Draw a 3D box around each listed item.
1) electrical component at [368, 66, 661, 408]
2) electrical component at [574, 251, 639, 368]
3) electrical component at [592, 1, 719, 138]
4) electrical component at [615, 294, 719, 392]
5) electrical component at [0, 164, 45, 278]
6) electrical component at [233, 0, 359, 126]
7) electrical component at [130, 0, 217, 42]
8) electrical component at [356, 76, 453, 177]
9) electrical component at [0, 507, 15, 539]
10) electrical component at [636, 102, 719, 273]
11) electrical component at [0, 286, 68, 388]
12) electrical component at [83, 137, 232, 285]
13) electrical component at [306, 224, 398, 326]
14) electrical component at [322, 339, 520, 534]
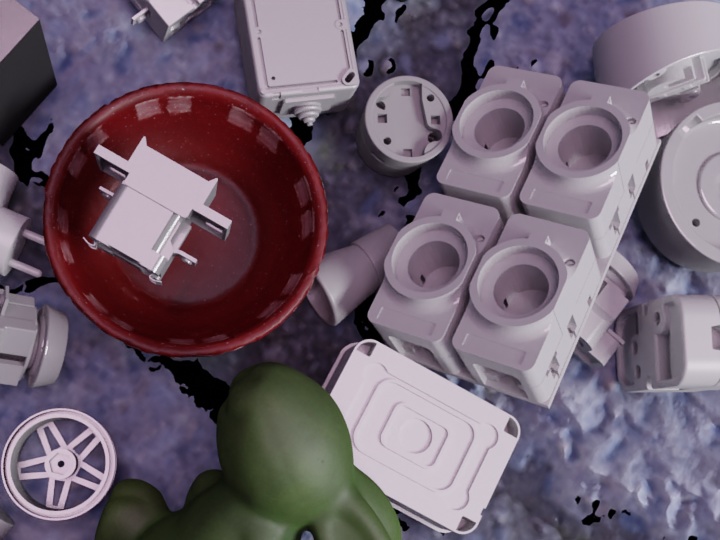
[{"bbox_3d":[0.093,-0.027,0.638,0.105,0.060,0.186,17,69,28],"label":"electrical component"},{"bbox_3d":[0.137,0.014,0.675,0.078,0.058,0.057,40,79,-2],"label":"electrical component"},{"bbox_3d":[0.198,-0.127,0.692,0.099,0.099,0.064,-5,75,-11],"label":"electrical component"},{"bbox_3d":[0.204,0.047,0.662,0.059,0.095,0.053,1,80,-10],"label":"electrical component"},{"bbox_3d":[-0.217,-0.021,0.620,0.079,0.044,0.077,23,77,-6],"label":"electrical component"},{"bbox_3d":[-0.040,-0.132,0.664,0.062,0.061,0.096,-8,82,-12],"label":"electrical component"},{"bbox_3d":[-0.121,-0.180,0.666,0.066,0.048,0.055,-41,98,-14],"label":"electrical component"},{"bbox_3d":[0.026,-0.088,0.676,0.055,0.047,0.055,2,80,-11],"label":"electrical component"},{"bbox_3d":[-0.245,0.098,0.590,0.138,0.052,0.073,39,76,-2],"label":"electrical component"},{"bbox_3d":[0.233,-0.049,0.702,0.108,0.060,0.108,2,80,-10],"label":"electrical component"},{"bbox_3d":[-0.198,0.040,0.607,0.055,0.048,0.066,12,121,-26],"label":"electrical component"},{"bbox_3d":[-0.113,-0.030,0.585,0.081,0.042,0.063,30,78,-3],"label":"electrical component"},{"bbox_3d":[0.000,0.000,0.660,0.065,0.044,0.044,-29,87,-19],"label":"electrical component"},{"bbox_3d":[0.027,0.099,0.639,0.113,0.057,0.078,29,77,-5],"label":"electrical component"}]
